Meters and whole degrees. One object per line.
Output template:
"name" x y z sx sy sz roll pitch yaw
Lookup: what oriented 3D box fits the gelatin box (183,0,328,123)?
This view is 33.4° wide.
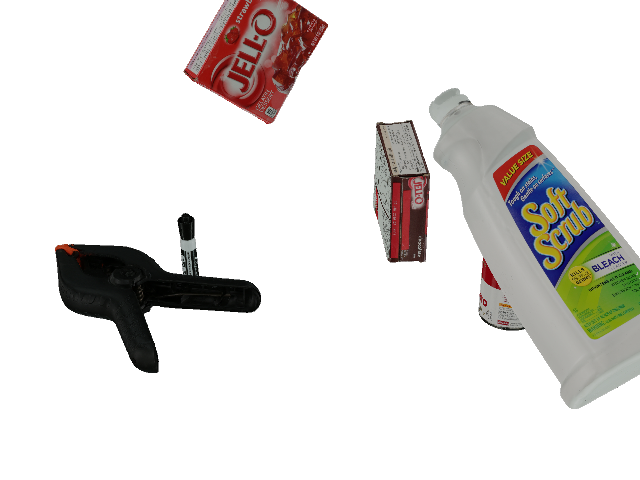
"gelatin box" -0.048 -0.143 0.796 0.073 0.089 0.030 27 7 -32

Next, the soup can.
"soup can" 0.211 0.039 1.174 0.068 0.102 0.068 0 29 0

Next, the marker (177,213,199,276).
"marker" -0.147 0.023 1.197 0.020 0.121 0.020 -1 32 0

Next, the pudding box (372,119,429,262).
"pudding box" 0.073 -0.046 0.971 0.039 0.090 0.113 -3 32 -5

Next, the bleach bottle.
"bleach bottle" 0.152 -0.008 0.777 0.102 0.251 0.068 -24 -24 -20

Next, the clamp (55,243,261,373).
"clamp" -0.132 0.038 0.813 0.120 0.039 0.172 -18 36 -40
